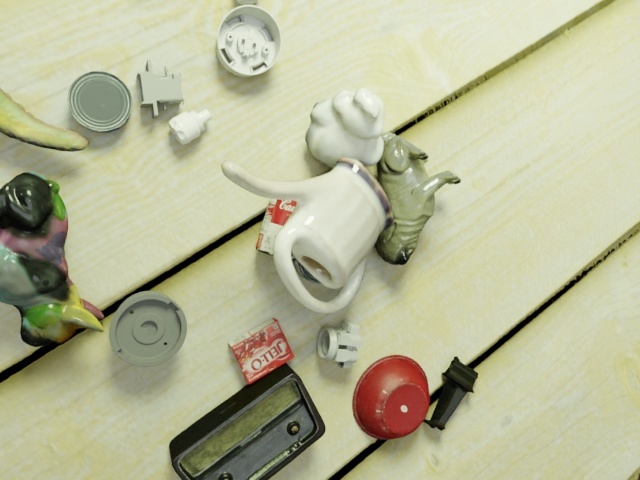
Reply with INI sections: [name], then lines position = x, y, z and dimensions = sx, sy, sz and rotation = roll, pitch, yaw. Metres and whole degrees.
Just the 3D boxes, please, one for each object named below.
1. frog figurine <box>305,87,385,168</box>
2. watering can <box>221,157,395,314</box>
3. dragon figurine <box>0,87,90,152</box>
[frog figurine]
position = 0.050, -0.173, 0.823
dimensions = 0.136, 0.160, 0.123
rotation = 45, 80, -18
[watering can]
position = 0.002, -0.039, 0.772
dimensions = 0.228, 0.104, 0.340
rotation = -52, 134, -25
[dragon figurine]
position = -0.509, -0.246, 0.649
dimensions = 0.410, 0.121, 0.244
rotation = 3, 84, -30
